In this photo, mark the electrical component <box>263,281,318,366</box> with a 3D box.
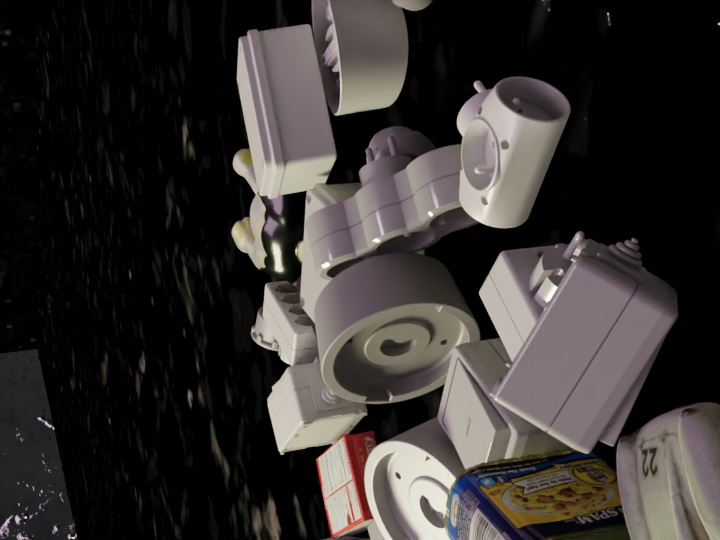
[{"bbox_3d":[-0.054,0.062,0.981,0.083,0.047,0.075,-126,37,-50],"label":"electrical component"}]

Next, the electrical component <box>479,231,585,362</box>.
[{"bbox_3d":[0.108,0.012,0.580,0.076,0.047,0.065,112,144,-47],"label":"electrical component"}]

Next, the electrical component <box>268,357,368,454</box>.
[{"bbox_3d":[-0.037,0.112,0.934,0.096,0.062,0.061,123,135,-57],"label":"electrical component"}]

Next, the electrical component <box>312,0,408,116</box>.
[{"bbox_3d":[-0.007,-0.163,0.787,0.099,0.064,0.099,174,90,-67],"label":"electrical component"}]

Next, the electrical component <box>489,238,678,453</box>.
[{"bbox_3d":[0.115,0.031,0.514,0.096,0.061,0.062,-62,-9,16],"label":"electrical component"}]

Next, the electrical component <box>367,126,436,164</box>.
[{"bbox_3d":[0.025,-0.081,0.761,0.062,0.048,0.048,-125,36,-61],"label":"electrical component"}]

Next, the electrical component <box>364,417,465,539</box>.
[{"bbox_3d":[0.062,0.146,0.696,0.108,0.060,0.108,27,130,38],"label":"electrical component"}]

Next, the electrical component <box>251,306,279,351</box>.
[{"bbox_3d":[-0.077,0.044,1.037,0.048,0.048,0.062,50,133,53],"label":"electrical component"}]

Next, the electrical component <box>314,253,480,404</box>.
[{"bbox_3d":[0.021,0.034,0.724,0.108,0.108,0.060,108,153,-45],"label":"electrical component"}]

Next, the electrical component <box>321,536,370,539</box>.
[{"bbox_3d":[-0.032,0.264,0.943,0.083,0.076,0.047,152,111,-66],"label":"electrical component"}]

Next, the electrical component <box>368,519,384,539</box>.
[{"bbox_3d":[0.048,0.202,0.772,0.083,0.047,0.075,119,139,-54],"label":"electrical component"}]

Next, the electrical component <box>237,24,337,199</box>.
[{"bbox_3d":[-0.059,-0.121,0.840,0.108,0.056,0.108,132,127,-79],"label":"electrical component"}]

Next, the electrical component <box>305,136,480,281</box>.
[{"bbox_3d":[0.021,-0.051,0.707,0.138,0.052,0.073,-25,69,33],"label":"electrical component"}]

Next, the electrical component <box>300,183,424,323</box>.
[{"bbox_3d":[0.000,0.000,0.823,0.108,0.056,0.108,-134,43,-56],"label":"electrical component"}]

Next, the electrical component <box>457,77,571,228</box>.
[{"bbox_3d":[0.081,-0.079,0.626,0.077,0.044,0.079,105,149,-42],"label":"electrical component"}]

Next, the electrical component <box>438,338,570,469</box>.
[{"bbox_3d":[0.084,0.084,0.638,0.096,0.061,0.061,-124,35,-48],"label":"electrical component"}]
